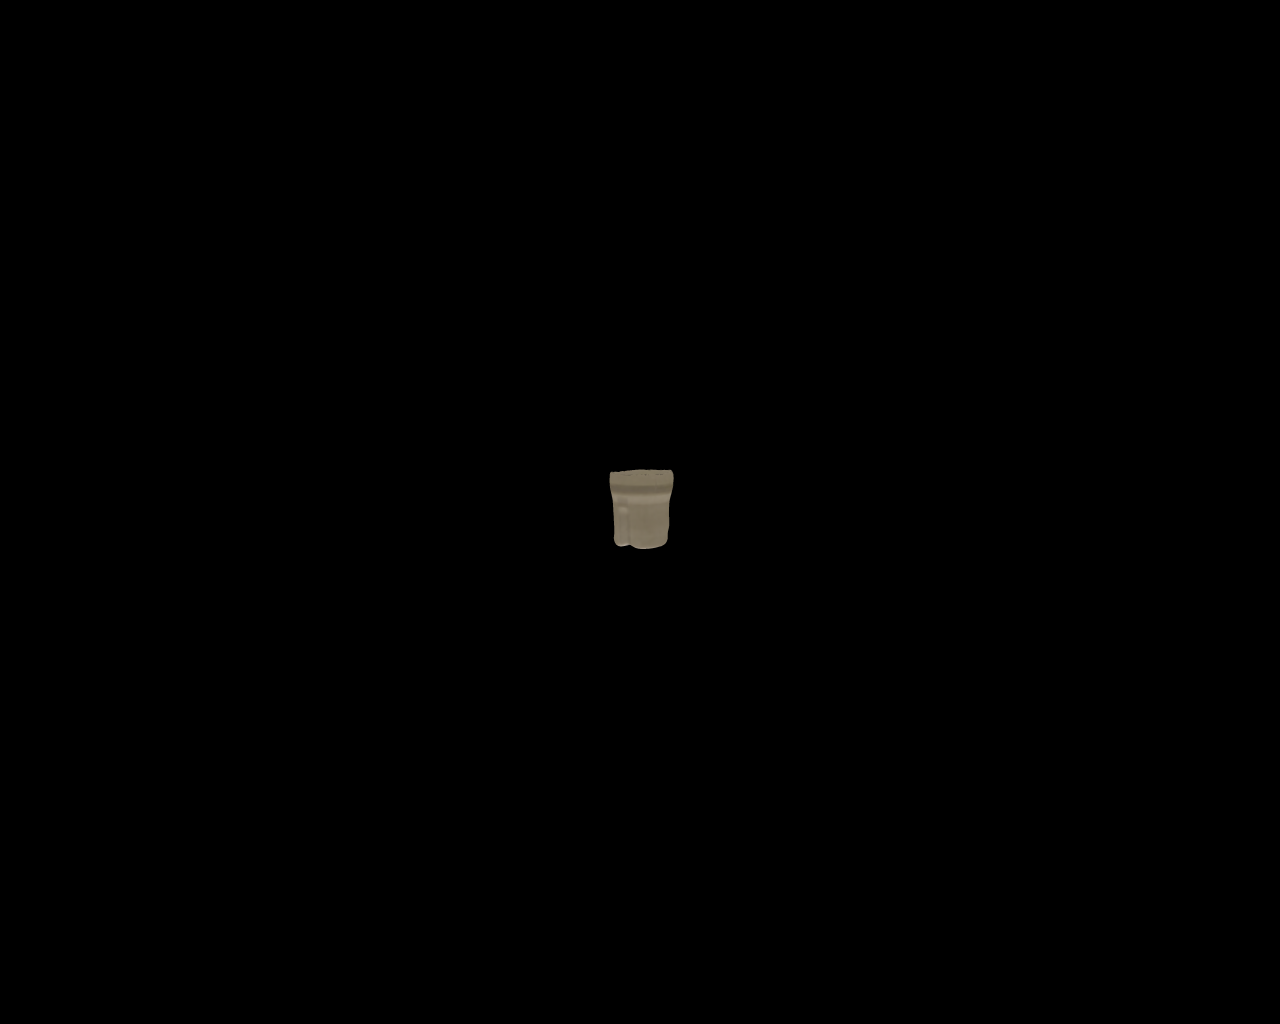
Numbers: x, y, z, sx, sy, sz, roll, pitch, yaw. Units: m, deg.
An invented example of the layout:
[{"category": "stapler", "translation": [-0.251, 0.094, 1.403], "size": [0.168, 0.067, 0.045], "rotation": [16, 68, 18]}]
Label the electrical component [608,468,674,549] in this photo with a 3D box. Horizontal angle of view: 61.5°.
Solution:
[{"category": "electrical component", "translation": [0.001, -0.003, 0.650], "size": [0.040, 0.046, 0.040], "rotation": [0, 6, 0]}]
